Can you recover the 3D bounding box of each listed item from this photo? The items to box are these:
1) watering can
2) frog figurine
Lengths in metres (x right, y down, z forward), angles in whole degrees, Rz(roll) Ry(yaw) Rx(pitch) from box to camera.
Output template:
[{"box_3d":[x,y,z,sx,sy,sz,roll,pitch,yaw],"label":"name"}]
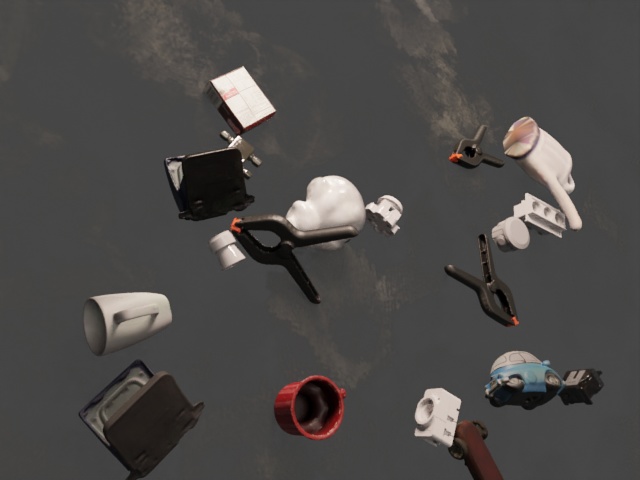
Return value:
[{"box_3d":[0.584,-0.189,1.334,0.223,0.102,0.356,35,39,-16],"label":"watering can"},{"box_3d":[0.003,-0.047,0.943,0.160,0.122,0.137,-9,96,-45],"label":"frog figurine"}]
